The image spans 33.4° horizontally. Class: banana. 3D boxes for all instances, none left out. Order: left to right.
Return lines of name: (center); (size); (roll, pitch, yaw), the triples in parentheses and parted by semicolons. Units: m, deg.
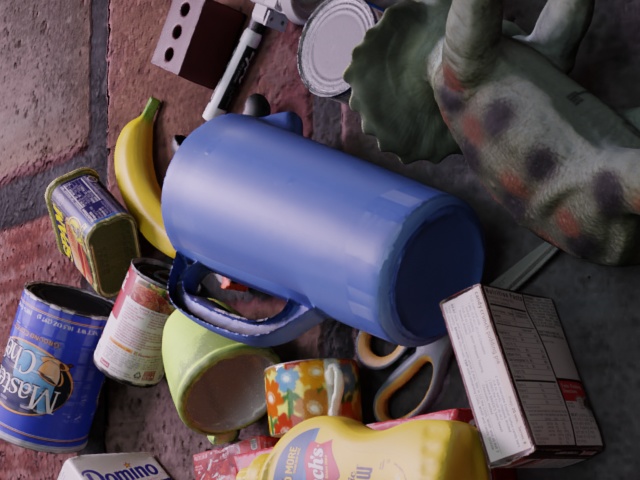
banana: (-0.160, -0.047, 1.025); (0.070, 0.037, 0.198); (-42, 56, 32)

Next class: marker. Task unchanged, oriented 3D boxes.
marker: (-0.074, -0.162, 0.977); (0.020, 0.020, 0.121); (42, 110, 40)

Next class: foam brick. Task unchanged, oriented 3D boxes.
foam brick: (-0.114, -0.188, 0.998); (0.053, 0.051, 0.078); (30, 103, 44)

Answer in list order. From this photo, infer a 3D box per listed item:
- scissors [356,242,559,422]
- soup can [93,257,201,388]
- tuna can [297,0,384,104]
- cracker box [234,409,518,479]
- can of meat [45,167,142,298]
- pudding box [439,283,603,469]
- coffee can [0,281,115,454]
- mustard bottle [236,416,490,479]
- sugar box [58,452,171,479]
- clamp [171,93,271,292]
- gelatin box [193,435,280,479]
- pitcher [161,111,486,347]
scissors: (0.091, 0.049, 0.778); (0.202, 0.016, 0.096); (-57, 49, 19)
soup can: (-0.159, 0.076, 0.978); (0.069, 0.068, 0.102); (36, 108, 42)
tuna can: (0.023, -0.155, 0.872); (0.086, 0.033, 0.086); (-10, 75, 42)
cracker box: (0.038, 0.218, 0.757); (0.214, 0.071, 0.164); (-20, 68, 39)
can of meat: (-0.216, -0.005, 1.035); (0.084, 0.057, 0.102); (43, 148, 37)
pudding box: (0.129, 0.088, 0.683); (0.039, 0.089, 0.113); (-34, 60, 34)
coffee can: (-0.257, 0.123, 1.039); (0.103, 0.102, 0.140); (24, 99, 44)
mustard bottle: (0.017, 0.164, 0.700); (0.192, 0.058, 0.096); (-6, 75, 42)
sugar box: (-0.147, 0.250, 0.913); (0.176, 0.093, 0.048); (42, 114, 40)
clamp: (-0.076, -0.043, 0.943); (0.120, 0.039, 0.171); (-34, 64, 41)
gelatin box: (-0.065, 0.207, 0.887); (0.089, 0.030, 0.073); (-24, 66, 39)
pitcher: (-0.005, 0.001, 0.792); (0.243, 0.144, 0.149); (22, 118, 45)
